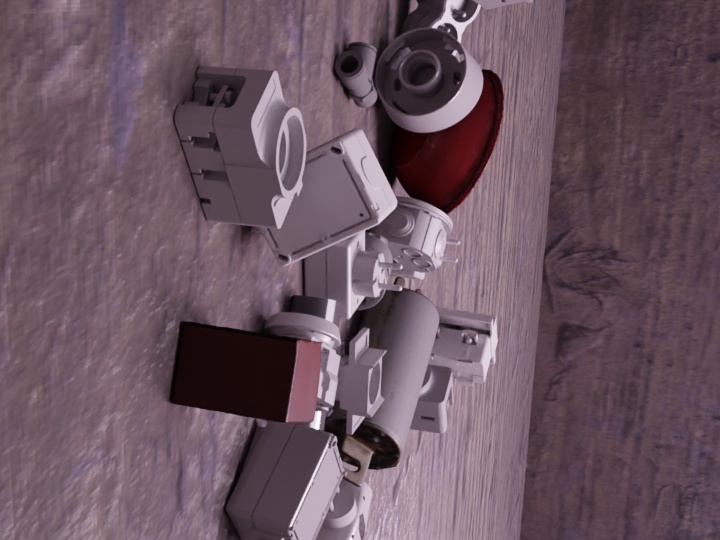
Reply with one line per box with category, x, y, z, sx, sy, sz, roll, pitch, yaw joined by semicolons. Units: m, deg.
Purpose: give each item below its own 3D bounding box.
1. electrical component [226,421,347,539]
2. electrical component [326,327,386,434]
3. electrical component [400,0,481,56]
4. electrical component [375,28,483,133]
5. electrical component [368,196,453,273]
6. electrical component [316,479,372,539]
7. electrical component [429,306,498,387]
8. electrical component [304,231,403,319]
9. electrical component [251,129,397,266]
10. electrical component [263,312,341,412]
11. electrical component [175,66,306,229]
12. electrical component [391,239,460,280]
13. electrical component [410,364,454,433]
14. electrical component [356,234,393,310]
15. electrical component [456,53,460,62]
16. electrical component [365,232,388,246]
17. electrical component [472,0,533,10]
electrical component;-0.059;0.165;0.786;0.061;0.061;0.096;78;32;-51
electrical component;-0.014;0.091;0.902;0.042;0.064;0.081;-42;137;-69
electrical component;0.082;-0.281;1.102;0.052;0.074;0.138;24;97;-46
electrical component;0.064;-0.179;1.024;0.064;0.099;0.099;37;61;-66
electrical component;0.047;-0.035;1.051;0.080;0.080;0.051;62;42;-65
electrical component;-0.021;0.219;0.972;0.079;0.043;0.077;81;21;-46
electrical component;0.078;0.076;1.131;0.078;0.121;0.063;78;26;-51
electrical component;-0.002;0.002;0.882;0.047;0.077;0.065;-53;146;-63
electrical component;-0.031;-0.048;0.736;0.061;0.096;0.061;63;22;-8
electrical component;-0.045;0.065;0.783;0.078;0.058;0.057;40;55;-56
electrical component;-0.067;-0.072;0.648;0.089;0.056;0.050;79;22;-48
electrical component;0.067;-0.023;1.133;0.047;0.077;0.065;18;79;-75
electrical component;0.047;0.124;1.094;0.050;0.089;0.055;-69;159;-45
electrical component;0.000;0.000;0.938;0.047;0.055;0.055;-63;155;-62
electrical component;0.080;-0.218;1.164;0.066;0.048;0.055;60;46;-66
electrical component;0.005;-0.003;0.993;0.035;0.035;0.061;42;58;-72
electrical component;0.087;-0.325;0.976;0.186;0.060;0.105;21;74;-45
